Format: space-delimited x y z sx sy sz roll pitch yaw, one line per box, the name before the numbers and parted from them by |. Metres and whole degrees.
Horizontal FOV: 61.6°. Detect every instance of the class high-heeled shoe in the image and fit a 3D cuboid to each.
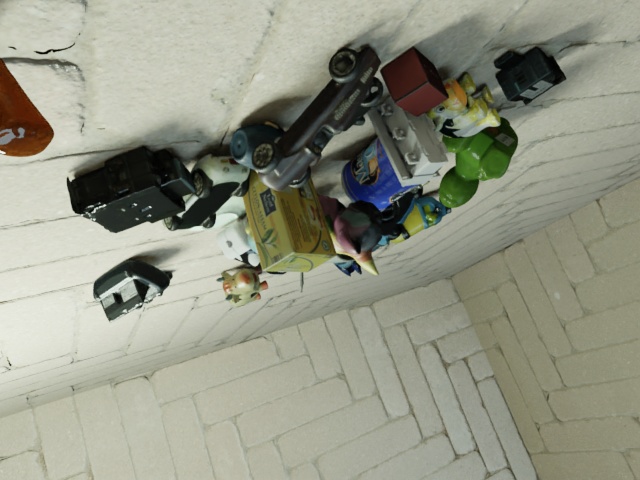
high-heeled shoe | -0.147 0.040 1.163 0.145 0.086 0.248 -13 160 -18

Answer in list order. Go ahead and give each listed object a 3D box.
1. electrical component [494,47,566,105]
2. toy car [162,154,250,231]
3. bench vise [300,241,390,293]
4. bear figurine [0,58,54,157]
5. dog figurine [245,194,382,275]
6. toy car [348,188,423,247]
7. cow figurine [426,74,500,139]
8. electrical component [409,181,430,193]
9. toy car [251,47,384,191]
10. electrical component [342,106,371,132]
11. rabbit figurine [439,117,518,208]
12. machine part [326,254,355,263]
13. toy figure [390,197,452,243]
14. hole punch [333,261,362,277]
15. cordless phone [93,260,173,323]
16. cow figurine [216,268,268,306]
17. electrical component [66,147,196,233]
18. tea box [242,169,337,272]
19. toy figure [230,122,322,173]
electrical component | 0.305 -0.244 0.795 0.075 0.048 0.119 -32 164 35
toy car | -0.168 -0.064 0.777 0.073 0.056 0.202 -6 162 -38
bench vise | 0.045 0.017 1.251 0.240 0.129 0.223 -3 155 -25
bear figurine | -0.294 -0.096 0.328 0.120 0.132 0.196 -34 168 20
dog figurine | -0.002 -0.003 0.862 0.191 0.219 0.108 -45 135 -2
toy car | 0.120 -0.077 1.046 0.161 0.109 0.103 -58 -160 4
cow figurine | 0.197 -0.193 0.800 0.098 0.068 0.167 -23 166 35
electrical component | 0.170 -0.128 0.955 0.102 0.045 0.078 -62 -163 -21
toy car | 0.003 -0.138 0.641 0.202 0.053 0.089 -46 152 11
electrical component | 0.037 -0.173 0.728 0.094 0.021 0.063 -6 160 -44
rabbit figurine | 0.269 -0.141 0.976 0.159 0.121 0.170 -48 167 -48
machine part | 0.025 0.005 1.023 0.079 0.079 0.243 -17 -178 -17
toy figure | 0.238 -0.054 1.331 0.180 0.089 0.082 -18 161 -2
hole punch | 0.057 0.037 1.384 0.092 0.116 0.142 -13 166 3
cordless phone | -0.344 0.085 1.084 0.147 0.088 0.184 -29 175 28
cow figurine | -0.203 0.119 1.378 0.127 0.085 0.195 -22 168 -23
electrical component | -0.232 -0.063 0.685 0.134 0.058 0.115 -21 168 2
tea box | -0.051 -0.042 0.774 0.068 0.169 0.098 -30 157 34
toy figure | -0.048 -0.119 0.723 0.154 0.058 0.064 -3 137 -46
